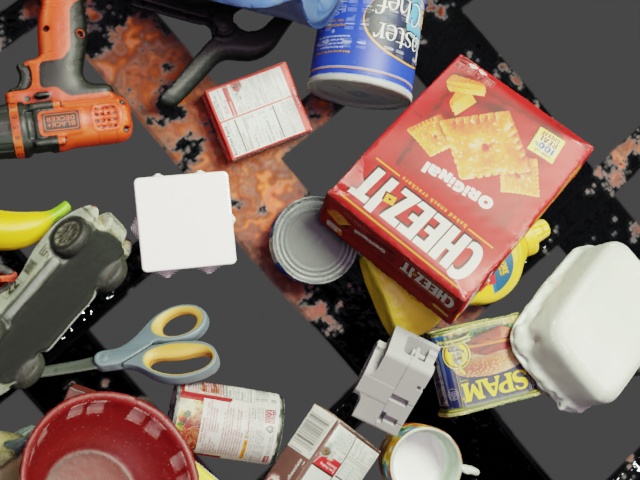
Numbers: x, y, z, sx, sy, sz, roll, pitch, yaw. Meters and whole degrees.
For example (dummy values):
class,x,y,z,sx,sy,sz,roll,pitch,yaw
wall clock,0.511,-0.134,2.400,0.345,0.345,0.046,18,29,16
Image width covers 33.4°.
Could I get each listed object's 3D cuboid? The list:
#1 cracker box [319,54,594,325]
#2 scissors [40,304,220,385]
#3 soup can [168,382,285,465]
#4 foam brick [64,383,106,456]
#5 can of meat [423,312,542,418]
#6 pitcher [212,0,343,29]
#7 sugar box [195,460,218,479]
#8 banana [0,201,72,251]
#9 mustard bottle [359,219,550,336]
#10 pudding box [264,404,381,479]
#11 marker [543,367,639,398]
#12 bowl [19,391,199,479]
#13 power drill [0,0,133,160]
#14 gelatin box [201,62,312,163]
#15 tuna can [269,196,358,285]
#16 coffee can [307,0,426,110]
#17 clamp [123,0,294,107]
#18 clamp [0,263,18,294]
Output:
class,x,y,z,sx,sy,sz,roll,pitch,yaw
cracker box,0.130,-0.054,1.017,0.164,0.072,0.213,39,67,12
scissors,-0.190,0.099,1.006,0.202,0.016,0.096,2,47,10
soup can,-0.090,0.171,1.000,0.102,0.068,0.068,10,84,-11
foam brick,-0.220,0.177,0.982,0.051,0.053,0.078,22,83,-9
can of meat,0.159,0.123,1.057,0.102,0.057,0.084,-12,86,-12
pitcher,-0.099,-0.272,0.956,0.243,0.149,0.145,14,88,18
sugar box,-0.086,0.295,1.003,0.176,0.048,0.093,41,80,-4
banana,-0.335,-0.036,0.987,0.197,0.037,0.069,22,58,-11
mustard bottle,0.142,0.023,1.060,0.191,0.058,0.096,-22,88,-12
pudding box,-0.003,0.223,1.005,0.113,0.039,0.090,-54,138,-8
marker,0.289,0.141,1.099,0.121,0.020,0.020,-11,88,-12
bowl,-0.186,0.214,0.912,0.161,0.055,0.162,18,53,-26
power drill,-0.277,-0.170,0.996,0.184,0.057,0.187,-8,90,-15
gelatin box,-0.062,-0.124,1.046,0.089,0.030,0.073,-22,92,-12
tuna can,-0.007,0.001,1.045,0.086,0.034,0.086,1,86,-11
coffee can,0.048,-0.207,1.035,0.102,0.103,0.140,10,84,-10
clamp,-0.105,-0.215,1.041,0.171,0.039,0.120,-28,96,-15
clamp,-0.381,0.058,0.965,0.209,0.036,0.164,1,78,-13
